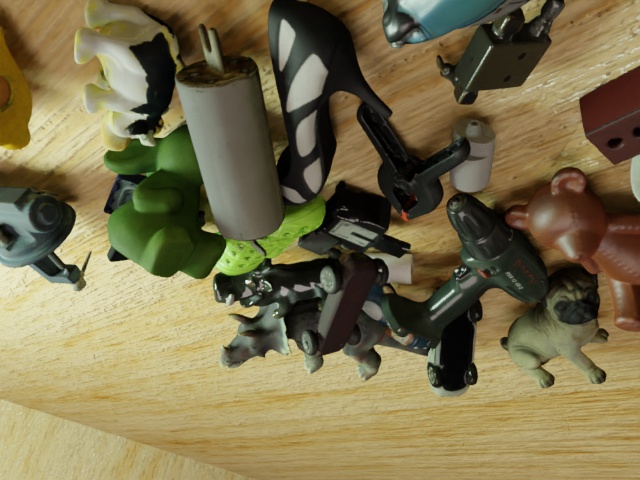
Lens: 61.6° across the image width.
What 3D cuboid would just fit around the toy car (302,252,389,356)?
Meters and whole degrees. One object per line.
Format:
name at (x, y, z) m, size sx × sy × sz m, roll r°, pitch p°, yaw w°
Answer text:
toy car at (0.030, 0.095, 0.765) m, size 0.089 × 0.053 × 0.202 m, roll -11°, pitch 139°, yaw -28°

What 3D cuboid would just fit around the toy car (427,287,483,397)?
toy car at (0.210, 0.159, 0.850) m, size 0.074 × 0.056 × 0.201 m, roll -4°, pitch 110°, yaw -4°

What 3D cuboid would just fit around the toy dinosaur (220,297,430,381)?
toy dinosaur at (0.035, 0.145, 0.901) m, size 0.405 × 0.131 × 0.192 m, roll -5°, pitch 146°, yaw 11°

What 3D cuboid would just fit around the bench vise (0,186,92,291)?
bench vise at (-0.436, -0.005, 0.782) m, size 0.224 × 0.129 × 0.240 m, roll -4°, pitch 138°, yaw 18°

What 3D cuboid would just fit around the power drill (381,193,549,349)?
power drill at (0.177, 0.048, 0.706) m, size 0.232 × 0.086 × 0.207 m, roll 26°, pitch 119°, yaw -34°

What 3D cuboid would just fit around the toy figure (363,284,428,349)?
toy figure at (0.110, 0.112, 0.820) m, size 0.154 × 0.058 × 0.064 m, roll 47°, pitch 175°, yaw 3°

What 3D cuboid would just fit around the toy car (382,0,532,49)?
toy car at (0.109, -0.193, 0.358) m, size 0.103 × 0.109 × 0.161 m, roll 3°, pitch 162°, yaw -24°

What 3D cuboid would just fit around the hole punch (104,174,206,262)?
hole punch at (-0.230, -0.032, 0.732) m, size 0.116 × 0.092 × 0.142 m, roll -6°, pitch 158°, yaw -35°

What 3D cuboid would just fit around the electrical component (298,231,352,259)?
electrical component at (-0.002, -0.002, 0.757) m, size 0.094 × 0.021 × 0.063 m, roll 23°, pitch 146°, yaw -21°

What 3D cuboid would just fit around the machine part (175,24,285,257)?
machine part at (-0.084, -0.086, 0.530) m, size 0.079 × 0.079 × 0.242 m, roll 1°, pitch 129°, yaw 13°

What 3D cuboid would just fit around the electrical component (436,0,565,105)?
electrical component at (0.145, -0.162, 0.451) m, size 0.078 × 0.045 × 0.102 m, roll -15°, pitch 154°, yaw -14°

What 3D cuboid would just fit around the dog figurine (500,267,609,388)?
dog figurine at (0.334, 0.116, 0.800) m, size 0.172 × 0.121 × 0.190 m, roll -15°, pitch 126°, yaw 29°

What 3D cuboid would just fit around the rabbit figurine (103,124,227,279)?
rabbit figurine at (-0.163, -0.059, 0.618) m, size 0.159 × 0.170 × 0.121 m, roll 30°, pitch -175°, yaw 28°

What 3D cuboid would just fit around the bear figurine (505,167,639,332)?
bear figurine at (0.315, 0.009, 0.594) m, size 0.196 × 0.132 × 0.120 m, roll 18°, pitch 142°, yaw -23°

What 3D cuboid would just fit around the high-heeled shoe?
high-heeled shoe at (-0.037, -0.120, 0.539) m, size 0.145 × 0.086 × 0.249 m, roll 35°, pitch 142°, yaw -18°

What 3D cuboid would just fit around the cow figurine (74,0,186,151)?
cow figurine at (-0.181, -0.150, 0.537) m, size 0.098 × 0.068 × 0.167 m, roll 8°, pitch 149°, yaw -9°

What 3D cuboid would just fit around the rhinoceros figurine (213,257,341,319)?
rhinoceros figurine at (-0.061, 0.067, 0.795) m, size 0.190 × 0.073 × 0.112 m, roll -5°, pitch 156°, yaw -5°

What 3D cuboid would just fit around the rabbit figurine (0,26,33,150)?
rabbit figurine at (-0.387, -0.160, 0.560) m, size 0.173 × 0.122 × 0.162 m, roll 16°, pitch 160°, yaw 17°

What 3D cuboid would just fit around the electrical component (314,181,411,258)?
electrical component at (0.060, -0.021, 0.686) m, size 0.119 × 0.048 × 0.075 m, roll 18°, pitch 148°, yaw -13°
